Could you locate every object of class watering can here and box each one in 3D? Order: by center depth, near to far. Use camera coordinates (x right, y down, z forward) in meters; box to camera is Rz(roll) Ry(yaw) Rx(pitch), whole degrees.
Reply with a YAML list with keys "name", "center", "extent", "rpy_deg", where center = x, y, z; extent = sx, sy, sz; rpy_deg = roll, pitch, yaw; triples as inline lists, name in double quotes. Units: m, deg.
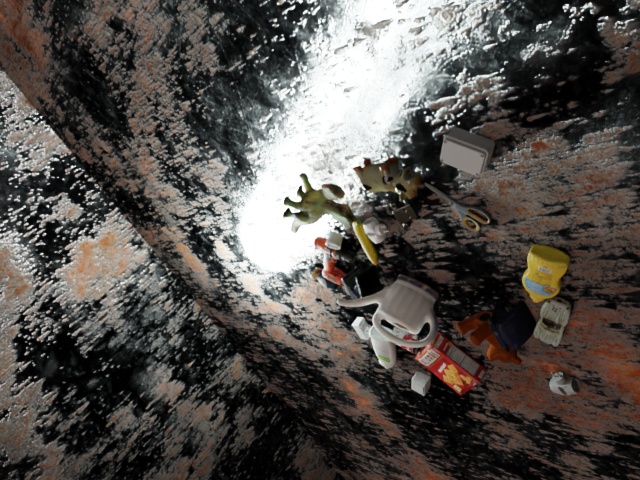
- name: "watering can"
  center: [0.244, 0.210, 1.716]
  extent: [0.350, 0.227, 0.102]
  rpy_deg: [27, 162, 25]

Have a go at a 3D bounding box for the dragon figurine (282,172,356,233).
- name: "dragon figurine"
  center: [0.005, -0.089, 1.761]
  extent: [0.244, 0.124, 0.401]
  rpy_deg: [26, 154, 12]
